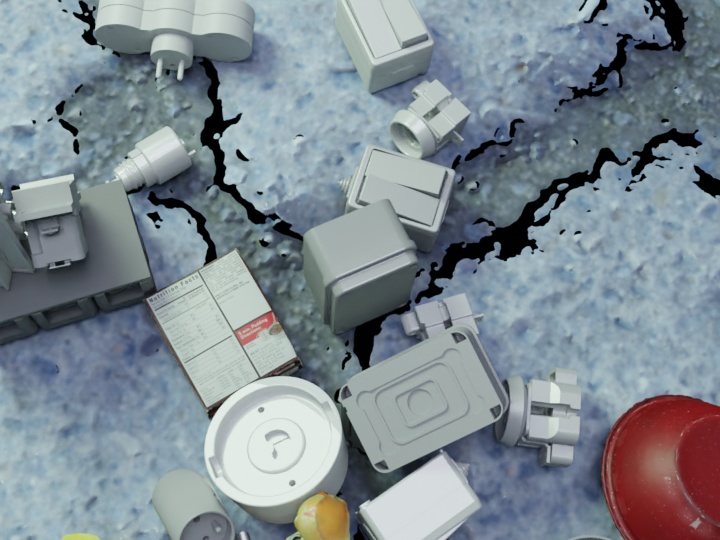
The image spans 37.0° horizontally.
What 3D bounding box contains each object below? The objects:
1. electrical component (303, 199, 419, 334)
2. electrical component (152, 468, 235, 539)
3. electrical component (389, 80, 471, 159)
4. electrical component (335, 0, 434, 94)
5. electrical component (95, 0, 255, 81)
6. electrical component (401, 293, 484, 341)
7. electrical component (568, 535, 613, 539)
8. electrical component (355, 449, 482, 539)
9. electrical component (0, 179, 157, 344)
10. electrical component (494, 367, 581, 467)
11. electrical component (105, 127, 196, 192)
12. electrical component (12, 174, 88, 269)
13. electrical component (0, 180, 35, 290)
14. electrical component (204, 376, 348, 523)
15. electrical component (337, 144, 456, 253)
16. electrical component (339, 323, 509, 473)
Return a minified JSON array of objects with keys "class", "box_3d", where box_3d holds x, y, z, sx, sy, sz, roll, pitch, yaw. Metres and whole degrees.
[{"class":"electrical component","box_3d":[0.000,0.000,0.867,0.078,0.113,0.057,-23,73,-11]},{"class":"electrical component","box_3d":[-0.121,0.201,0.820,0.044,0.077,0.079,-26,113,-17]},{"class":"electrical component","box_3d":[0.060,-0.129,0.948,0.055,0.048,0.066,-40,79,-22]},{"class":"electrical component","box_3d":[0.019,-0.220,0.965,0.062,0.061,0.096,-22,75,-10]},{"class":"electrical component","box_3d":[-0.165,-0.201,0.951,0.138,0.052,0.073,4,72,-3]},{"class":"electrical component","box_3d":[0.074,0.056,0.891,0.066,0.048,0.055,-15,67,-9]},{"class":"electrical component","box_3d":[0.177,0.254,0.824,0.099,0.064,0.099,1,72,-4]},{"class":"electrical component","box_3d":[0.052,0.186,0.838,0.096,0.061,0.061,-33,77,-13]},{"class":"electrical component","box_3d":[-0.251,-0.004,0.877,0.150,0.061,0.089,-17,74,-9]},{"class":"electrical component","box_3d":[0.142,0.117,0.870,0.057,0.058,0.078,8,72,-4]},{"class":"electrical component","box_3d":[-0.181,-0.090,0.921,0.078,0.040,0.040,-33,78,-13]},{"class":"electrical component","box_3d":[-0.233,-0.036,0.817,0.042,0.081,0.063,-13,103,-7]},{"class":"electrical component","box_3d":[-0.289,-0.036,0.787,0.079,0.121,0.063,4,70,-3]},{"class":"electrical component","box_3d":[-0.061,0.145,0.839,0.108,0.060,0.108,-6,55,9]},{"class":"electrical component","box_3d":[0.027,-0.064,0.916,0.096,0.061,0.061,17,72,2]},{"class":"electrical component","box_3d":[0.050,0.099,0.836,0.113,0.057,0.078,-27,86,11]}]
